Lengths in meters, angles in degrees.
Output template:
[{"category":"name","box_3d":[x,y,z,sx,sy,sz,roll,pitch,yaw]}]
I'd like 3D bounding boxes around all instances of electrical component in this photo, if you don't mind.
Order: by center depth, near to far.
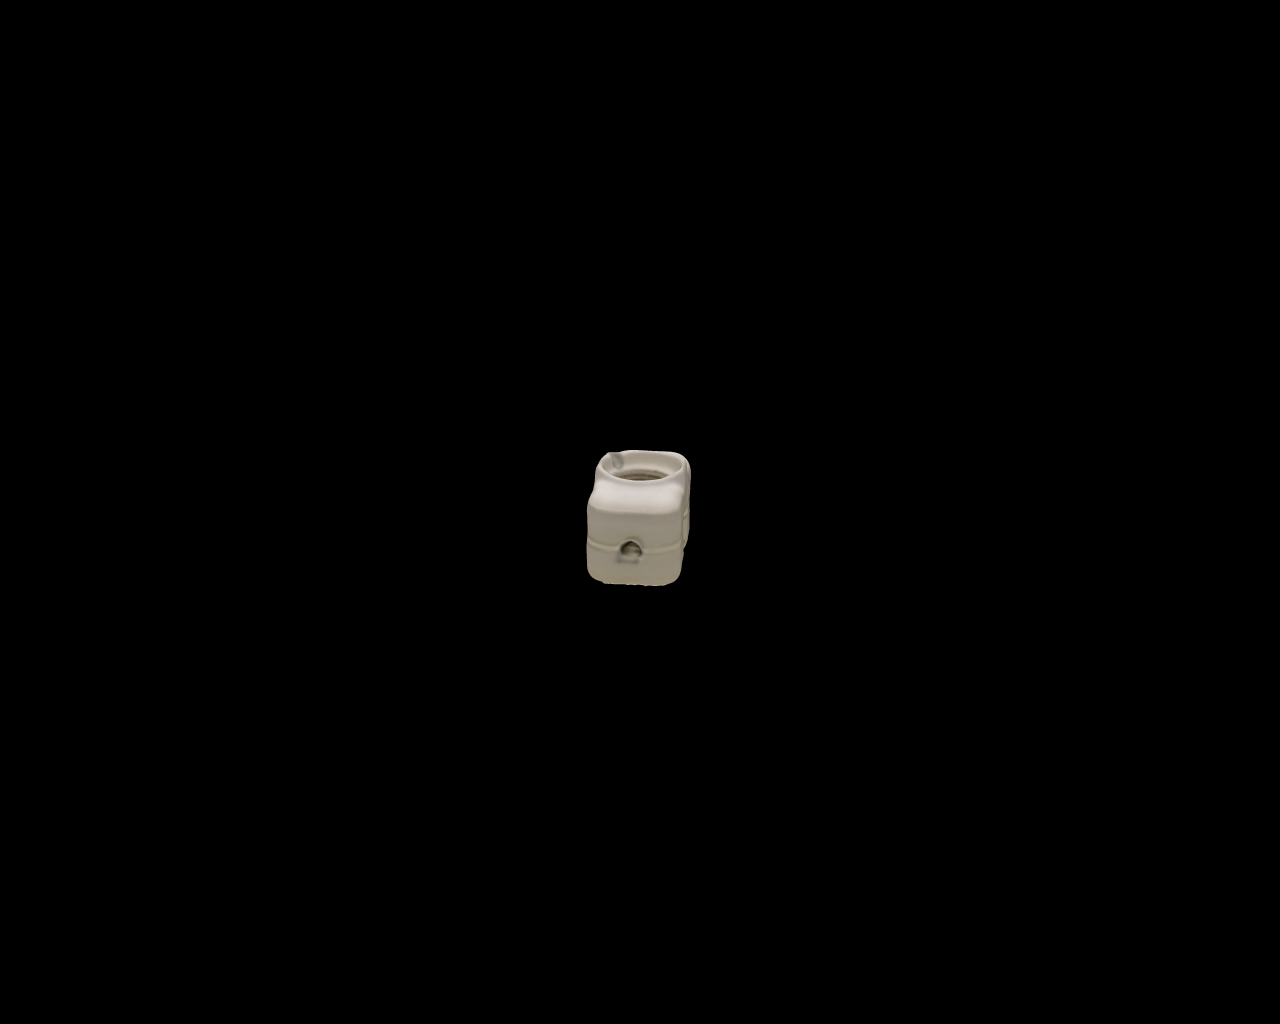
[{"category":"electrical component","box_3d":[0.001,-0.003,0.650,0.054,0.059,0.095,3,22,7]}]
